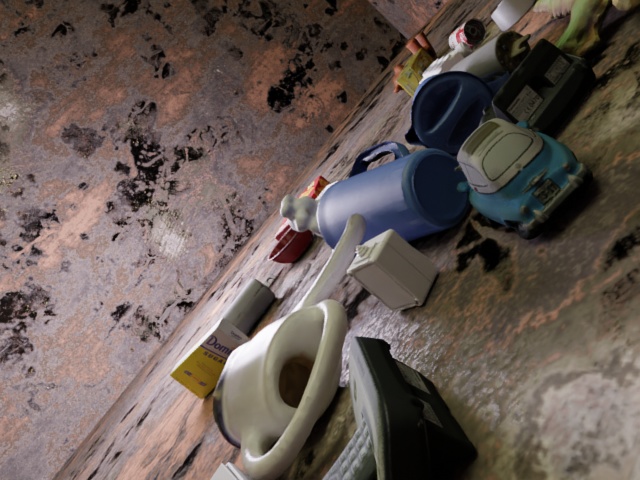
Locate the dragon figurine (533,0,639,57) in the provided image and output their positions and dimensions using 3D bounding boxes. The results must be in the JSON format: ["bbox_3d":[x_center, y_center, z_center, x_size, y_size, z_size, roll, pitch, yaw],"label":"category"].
[{"bbox_3d":[0.378,-0.343,0.769,0.243,0.122,0.409,-58,2,-3],"label":"dragon figurine"}]

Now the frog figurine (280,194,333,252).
[{"bbox_3d":[0.003,-0.053,1.052,0.121,0.158,0.140,-42,12,30],"label":"frog figurine"}]

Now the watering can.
[{"bbox_3d":[-0.031,0.133,0.663,0.220,0.103,0.356,-39,24,45],"label":"watering can"}]
